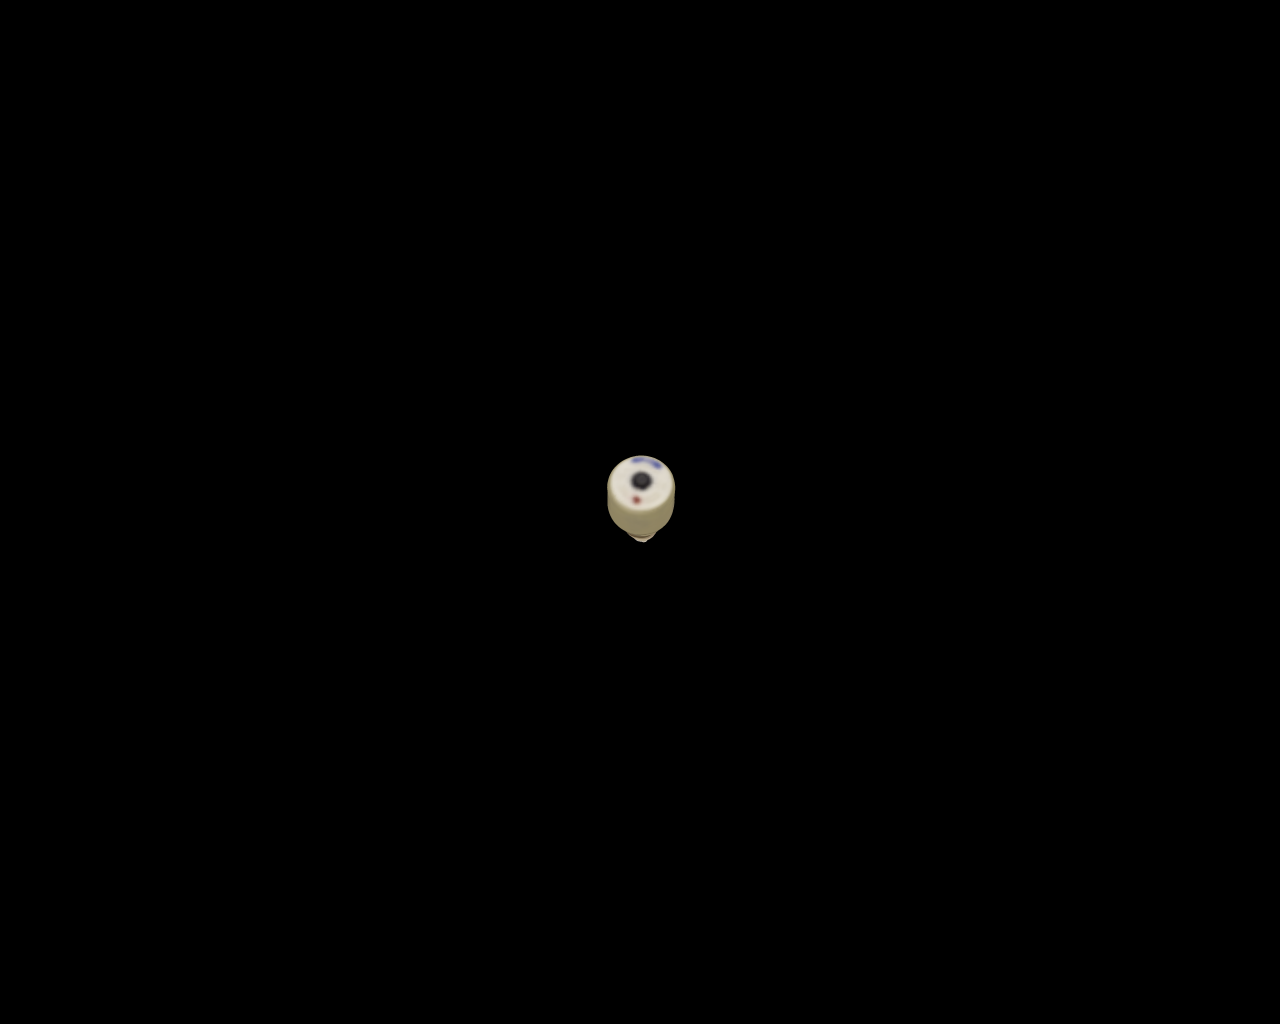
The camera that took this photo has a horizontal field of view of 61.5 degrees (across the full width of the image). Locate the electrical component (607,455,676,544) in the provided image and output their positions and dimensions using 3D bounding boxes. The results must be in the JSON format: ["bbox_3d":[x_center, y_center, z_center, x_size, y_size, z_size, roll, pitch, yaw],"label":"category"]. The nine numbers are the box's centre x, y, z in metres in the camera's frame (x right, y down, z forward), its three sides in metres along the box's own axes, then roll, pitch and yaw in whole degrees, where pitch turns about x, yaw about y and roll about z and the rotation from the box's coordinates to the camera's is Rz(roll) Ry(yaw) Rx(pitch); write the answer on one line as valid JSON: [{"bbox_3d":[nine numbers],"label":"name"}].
[{"bbox_3d":[0.001,-0.003,0.650,0.040,0.040,0.078,0,-27,0],"label":"electrical component"}]
